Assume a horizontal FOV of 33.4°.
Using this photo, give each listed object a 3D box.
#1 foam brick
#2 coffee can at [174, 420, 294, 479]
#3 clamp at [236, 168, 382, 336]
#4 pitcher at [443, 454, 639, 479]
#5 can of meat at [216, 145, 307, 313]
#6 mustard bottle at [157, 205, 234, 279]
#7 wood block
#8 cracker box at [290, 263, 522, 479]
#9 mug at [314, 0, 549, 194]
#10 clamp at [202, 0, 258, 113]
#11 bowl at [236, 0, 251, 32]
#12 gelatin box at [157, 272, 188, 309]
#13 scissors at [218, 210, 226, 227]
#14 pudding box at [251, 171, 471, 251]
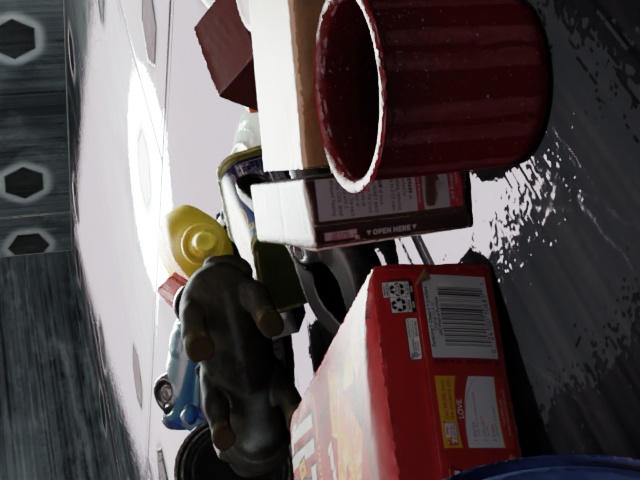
[{"bbox_3d":[-0.053,-0.145,0.807,0.051,0.052,0.078,-43,53,31],"label":"foam brick"},{"bbox_3d":[-0.075,0.227,0.934,0.140,0.102,0.103,98,159,-56],"label":"coffee can"},{"bbox_3d":[-0.005,0.001,0.697,0.171,0.039,0.120,69,158,9],"label":"clamp"},{"bbox_3d":[0.085,0.206,0.375,0.149,0.145,0.243,-119,23,-74],"label":"pitcher"},{"bbox_3d":[-0.036,-0.007,0.809,0.102,0.057,0.084,84,165,-48],"label":"can of meat"},{"bbox_3d":[-0.124,0.012,1.078,0.096,0.058,0.192,59,167,0],"label":"mustard bottle"},{"bbox_3d":[0.013,-0.143,0.565,0.091,0.090,0.206,-171,75,-73],"label":"wood block"},{"bbox_3d":[0.039,0.132,0.576,0.214,0.072,0.164,114,154,-58],"label":"cracker box"},{"bbox_3d":[0.046,-0.080,0.489,0.093,0.081,0.117,107,151,-53],"label":"mug"},{"bbox_3d":[-0.075,-0.199,0.918,0.165,0.036,0.210,140,120,-64],"label":"clamp"},{"bbox_3d":[-0.024,-0.190,0.729,0.162,0.055,0.162,173,90,-73],"label":"bowl"},{"bbox_3d":[-0.109,0.077,1.035,0.073,0.030,0.089,29,164,46],"label":"gelatin box"},{"bbox_3d":[-0.085,-0.011,1.061,0.202,0.016,0.096,117,143,-62],"label":"scissors"},{"bbox_3d":[0.019,-0.020,0.588,0.114,0.090,0.039,-169,72,-72],"label":"pudding box"}]
